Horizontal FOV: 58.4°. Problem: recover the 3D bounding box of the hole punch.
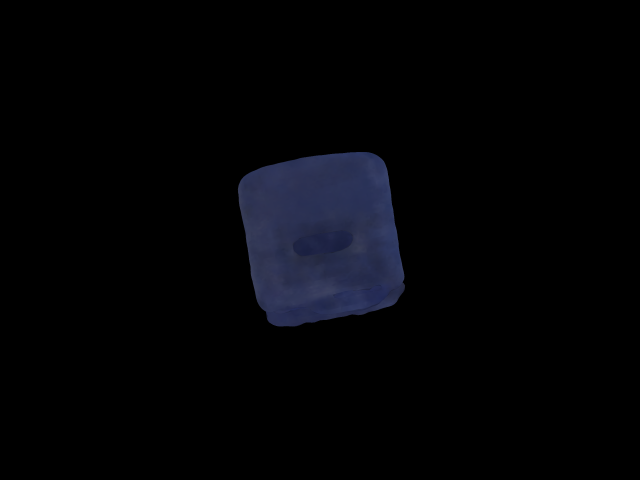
[{"bbox_3d":[0.004,0.001,0.400,0.108,0.091,0.101,-11,66,-5],"label":"hole punch"}]
